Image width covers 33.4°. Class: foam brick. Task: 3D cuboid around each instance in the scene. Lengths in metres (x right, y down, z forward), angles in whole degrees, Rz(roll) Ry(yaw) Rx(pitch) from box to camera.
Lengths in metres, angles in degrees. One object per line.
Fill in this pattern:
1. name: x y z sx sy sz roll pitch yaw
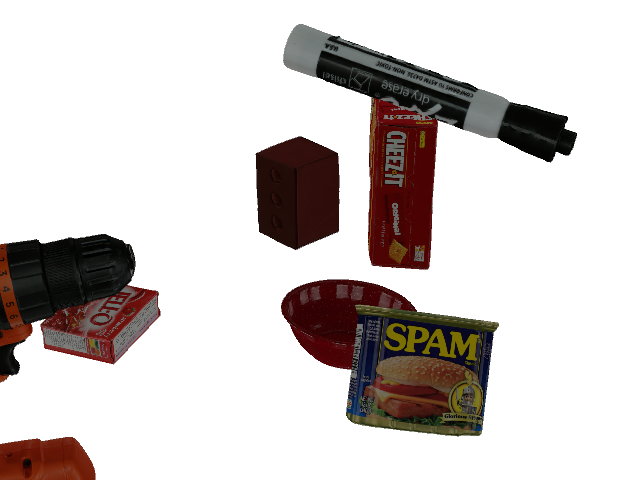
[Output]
1. foam brick: -0.019 -0.042 0.922 0.051 0.078 0.053 -22 33 -36

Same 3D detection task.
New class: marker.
1. marker: 0.043 -0.059 0.426 0.121 0.020 0.020 22 5 13

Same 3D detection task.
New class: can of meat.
1. can of meat: 0.072 0.094 0.769 0.102 0.084 0.057 8 -4 -9

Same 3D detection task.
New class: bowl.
1. bowl: 0.033 0.105 1.254 0.162 0.055 0.162 4 24 -2

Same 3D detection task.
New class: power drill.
1. power drill: -0.200 0.089 0.689 0.184 0.188 0.057 -11 27 -9

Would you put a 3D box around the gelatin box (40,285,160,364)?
1. gelatin box: -0.198 0.071 0.969 0.073 0.030 0.089 10 31 19

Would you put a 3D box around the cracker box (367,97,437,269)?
1. cracker box: 0.090 -0.086 1.198 0.072 0.164 0.213 2 24 3
